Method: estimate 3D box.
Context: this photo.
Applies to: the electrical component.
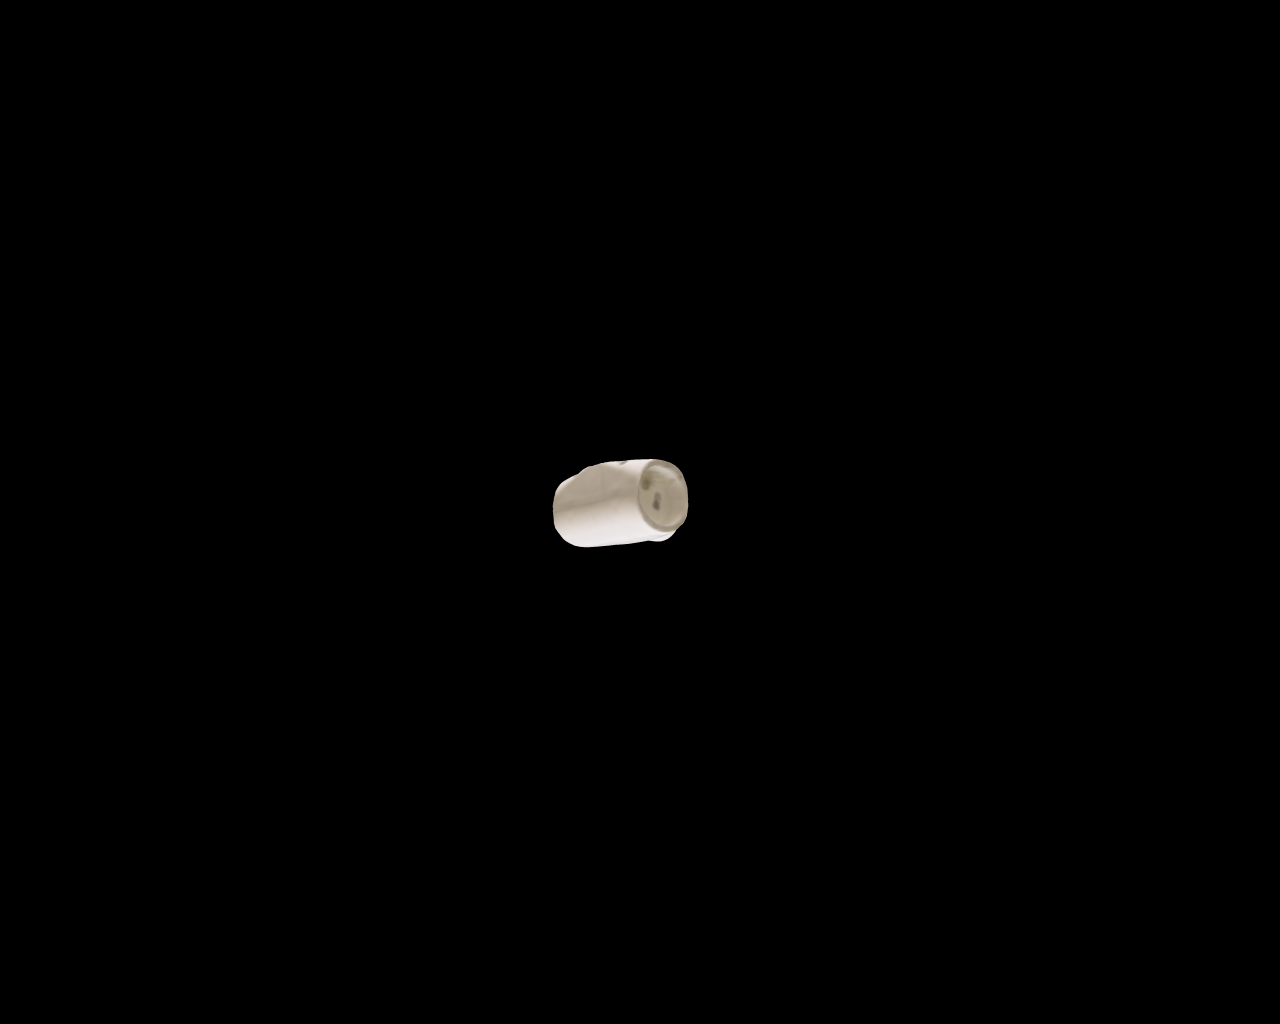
[{"bbox_3d":[0.001,-0.003,0.650,0.079,0.044,0.077,10,-14,-42],"label":"electrical component"}]
